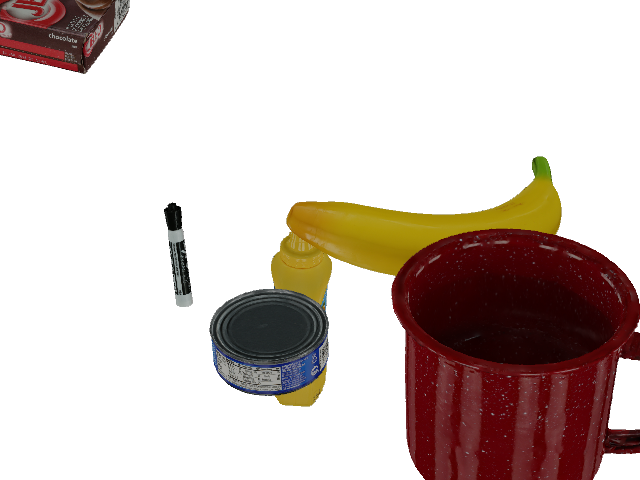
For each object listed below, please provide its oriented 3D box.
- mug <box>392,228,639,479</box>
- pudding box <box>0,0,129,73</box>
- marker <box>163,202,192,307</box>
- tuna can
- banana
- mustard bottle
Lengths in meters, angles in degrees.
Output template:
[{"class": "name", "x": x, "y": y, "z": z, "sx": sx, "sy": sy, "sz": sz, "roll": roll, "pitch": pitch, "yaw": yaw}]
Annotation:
[{"class": "mug", "x": 0.087, "y": 0.055, "z": 0.424, "sx": 0.117, "sy": 0.081, "sz": 0.093, "roll": 7, "pitch": 34, "yaw": 14}, {"class": "pudding box", "x": -0.203, "y": -0.176, "z": 0.817, "sx": 0.090, "sy": 0.039, "sz": 0.113, "roll": 13, "pitch": 37, "yaw": 2}, {"class": "marker", "x": -0.157, "y": 0.016, "z": 1.179, "sx": 0.020, "sy": 0.121, "sz": 0.020, "roll": -4, "pitch": 23, "yaw": 1}, {"class": "tuna can", "x": -0.036, "y": 0.073, "z": 0.774, "sx": 0.086, "sy": 0.034, "sz": 0.086, "roll": -1, "pitch": 33, "yaw": 1}, {"class": "banana", "x": 0.076, "y": -0.007, "z": 0.625, "sx": 0.197, "sy": 0.037, "sz": 0.070, "roll": -10, "pitch": 44, "yaw": -32}, {"class": "mustard bottle", "x": -0.019, "y": 0.064, "z": 1.033, "sx": 0.058, "sy": 0.192, "sz": 0.096, "roll": 4, "pitch": 38, "yaw": 1}]
